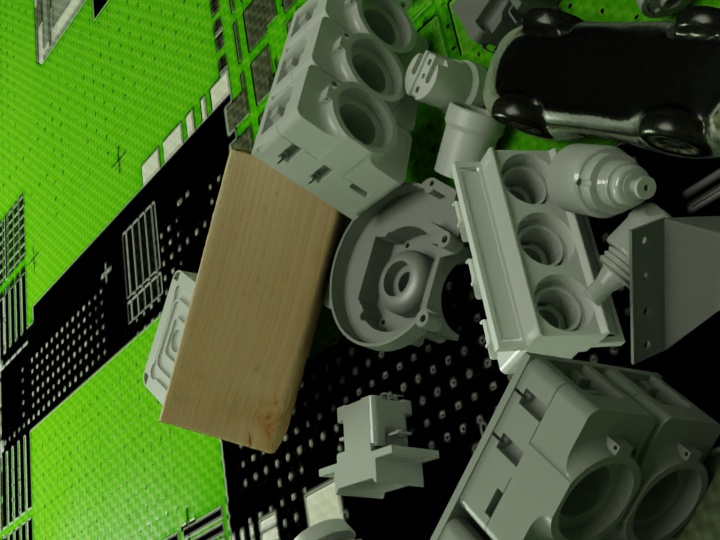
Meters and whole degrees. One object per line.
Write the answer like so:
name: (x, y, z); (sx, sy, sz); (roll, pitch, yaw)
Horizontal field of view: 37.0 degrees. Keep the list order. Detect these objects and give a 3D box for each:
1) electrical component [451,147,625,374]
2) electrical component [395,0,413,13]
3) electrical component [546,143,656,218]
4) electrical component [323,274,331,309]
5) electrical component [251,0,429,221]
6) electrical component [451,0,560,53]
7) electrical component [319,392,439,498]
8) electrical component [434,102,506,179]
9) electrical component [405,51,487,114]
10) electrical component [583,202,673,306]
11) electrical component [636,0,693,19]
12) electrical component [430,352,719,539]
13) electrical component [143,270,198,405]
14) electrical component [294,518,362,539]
electrical component: (0.099, -0.004, 0.637); (0.063, 0.079, 0.121); (119, 146, -57)
electrical component: (0.009, -0.212, 0.828); (0.055, 0.045, 0.045); (14, 92, 53)
electrical component: (0.135, -0.048, 0.591); (0.078, 0.040, 0.040); (-155, 79, -69)
electrical component: (0.000, 0.000, 0.787); (0.040, 0.040, 0.078); (24, 100, 53)
electrical component: (-0.008, -0.125, 0.750); (0.062, 0.089, 0.150); (-34, 34, 42)
electrical component: (0.096, -0.180, 0.707); (0.063, 0.042, 0.081); (-55, 42, 34)
electrical component: (0.011, 0.121, 0.740); (0.081, 0.042, 0.063); (-28, 59, 46)
electrical component: (0.072, -0.084, 0.716); (0.040, 0.040, 0.046); (36, 115, 51)
electrical component: (0.059, -0.128, 0.738); (0.040, 0.046, 0.040); (-18, 67, 50)
electrical component: (0.148, -0.006, 0.588); (0.061, 0.035, 0.035); (-47, 43, 6)
electrical component: (0.167, -0.177, 0.615); (0.044, 0.044, 0.065); (-39, 56, 40)
electrical component: (0.101, 0.143, 0.563); (0.060, 0.105, 0.186); (43, 115, 49)
electrical component: (-0.136, 0.065, 0.935); (0.078, 0.057, 0.113); (31, 106, 52)
electrical component: (-0.018, 0.209, 0.754); (0.066, 0.048, 0.055); (-51, 52, 32)
